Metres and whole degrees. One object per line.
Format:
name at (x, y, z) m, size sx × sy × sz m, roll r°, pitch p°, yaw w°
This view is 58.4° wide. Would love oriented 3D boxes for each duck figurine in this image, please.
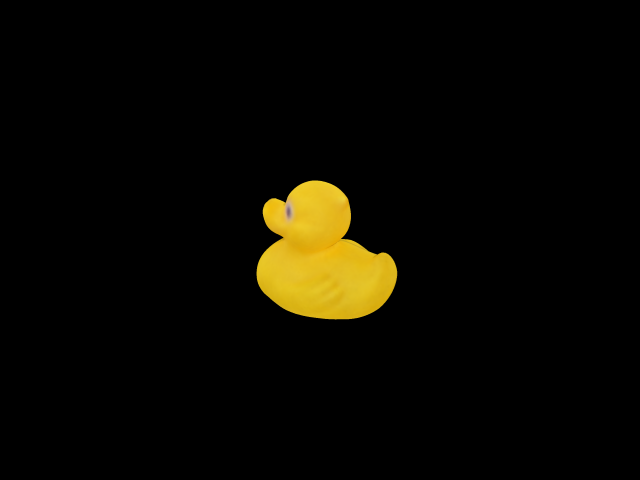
duck figurine at (0.004, 0.001, 0.400) m, size 0.104 × 0.086 × 0.078 m, roll 14°, pitch 36°, yaw 20°
